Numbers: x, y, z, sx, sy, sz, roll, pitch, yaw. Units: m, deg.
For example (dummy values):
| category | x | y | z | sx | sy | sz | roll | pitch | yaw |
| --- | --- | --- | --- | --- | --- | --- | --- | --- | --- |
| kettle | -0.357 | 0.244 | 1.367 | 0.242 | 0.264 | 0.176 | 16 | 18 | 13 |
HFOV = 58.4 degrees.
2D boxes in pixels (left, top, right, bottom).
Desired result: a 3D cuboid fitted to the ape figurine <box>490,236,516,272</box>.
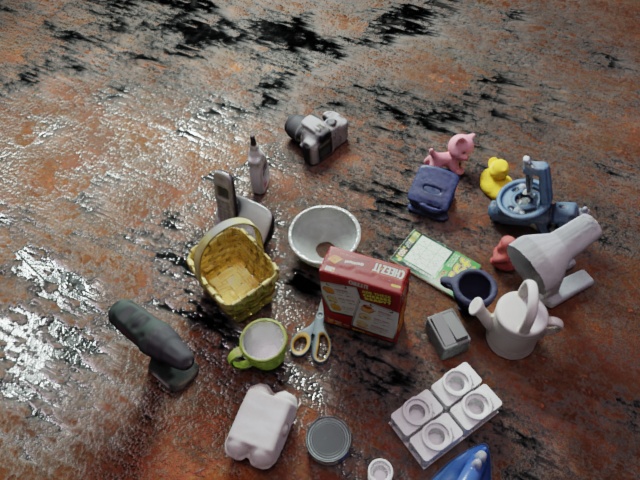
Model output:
| category | x | y | z | sx | sy | sz | roll | pitch | yaw |
| --- | --- | --- | --- | --- | --- | --- | --- | --- | --- |
| ape figurine | 0.414 | 0.023 | 1.270 | 0.078 | 0.092 | 0.076 | -29 | 58 | -16 |

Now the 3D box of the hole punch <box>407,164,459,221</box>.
| category | x | y | z | sx | sy | sz | roll | pitch | yaw |
| --- | --- | --- | --- | --- | --- | --- | --- | --- | --- |
| hole punch | 0.272 | -0.114 | 1.375 | 0.108 | 0.091 | 0.101 | 20 | 59 | 17 |

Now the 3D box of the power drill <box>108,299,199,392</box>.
| category | x | y | z | sx | sy | sz | roll | pitch | yaw |
| --- | --- | --- | --- | --- | --- | --- | --- | --- | --- |
| power drill | -0.306 | 0.212 | 1.110 | 0.229 | 0.209 | 0.076 | 31 | 62 | 23 |

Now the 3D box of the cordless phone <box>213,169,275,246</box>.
| category | x | y | z | sx | sy | sz | roll | pitch | yaw |
| --- | --- | --- | --- | --- | --- | --- | --- | --- | --- |
| cordless phone | -0.181 | -0.074 | 1.317 | 0.147 | 0.185 | 0.094 | 21 | 59 | 17 |

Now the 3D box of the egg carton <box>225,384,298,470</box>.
| category | x | y | z | sx | sy | sz | roll | pitch | yaw |
| --- | --- | --- | --- | --- | --- | --- | --- | --- | --- |
| egg carton | -0.109 | 0.352 | 1.085 | 0.107 | 0.069 | 0.150 | 14 | 57 | 13 |

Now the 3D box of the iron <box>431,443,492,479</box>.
| category | x | y | z | sx | sy | sz | roll | pitch | yaw |
| --- | --- | --- | --- | --- | --- | --- | --- | --- | --- |
| iron | 0.232 | 0.434 | 0.963 | 0.118 | 0.141 | 0.259 | 28 | 61 | 21 |

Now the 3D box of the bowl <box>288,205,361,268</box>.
| category | x | y | z | sx | sy | sz | roll | pitch | yaw |
| --- | --- | --- | --- | --- | --- | --- | --- | --- | --- |
| bowl | 0.012 | 0.005 | 1.318 | 0.167 | 0.075 | 0.167 | -2 | 55 | 2 |

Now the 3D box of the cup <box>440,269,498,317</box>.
| category | x | y | z | sx | sy | sz | roll | pitch | yaw |
| --- | --- | --- | --- | --- | --- | --- | --- | --- | --- |
| cup | 0.307 | 0.117 | 1.209 | 0.117 | 0.095 | 0.092 | 15 | 57 | 14 |

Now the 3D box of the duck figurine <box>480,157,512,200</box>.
| category | x | y | z | sx | sy | sz | roll | pitch | yaw |
| --- | --- | --- | --- | --- | --- | --- | --- | --- | --- |
| duck figurine | 0.437 | -0.155 | 1.397 | 0.077 | 0.086 | 0.104 | -15 | 55 | -7 |

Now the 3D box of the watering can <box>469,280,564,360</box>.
| category | x | y | z | sx | sy | sz | roll | pitch | yaw |
| --- | --- | --- | --- | --- | --- | --- | --- | --- | --- |
| watering can | 0.383 | 0.152 | 1.119 | 0.173 | 0.194 | 0.101 | -10 | 55 | -3 |

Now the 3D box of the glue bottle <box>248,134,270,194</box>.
| category | x | y | z | sx | sy | sz | roll | pitch | yaw |
| --- | --- | --- | --- | --- | --- | --- | --- | --- | --- |
| glue bottle | -0.155 | -0.194 | 1.407 | 0.037 | 0.173 | 0.078 | 4 | 55 | 7 |

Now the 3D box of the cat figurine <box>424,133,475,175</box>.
| category | x | y | z | sx | sy | sz | roll | pitch | yaw |
| --- | --- | --- | --- | --- | --- | --- | --- | --- | --- |
| cat figurine | 0.328 | -0.220 | 1.430 | 0.128 | 0.118 | 0.067 | -10 | 55 | -4 |

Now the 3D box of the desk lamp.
| category | x | y | z | sx | sy | sz | roll | pitch | yaw |
| --- | --- | --- | --- | --- | --- | --- | --- | --- | --- |
| desk lamp | 0.480 | 0.044 | 1.177 | 0.203 | 0.214 | 0.117 | -26 | 57 | -14 |

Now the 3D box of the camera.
| category | x | y | z | sx | sy | sz | roll | pitch | yaw |
| --- | --- | --- | --- | --- | --- | --- | --- | --- | --- |
| camera | -0.017 | -0.294 | 1.513 | 0.136 | 0.101 | 0.143 | 37 | 65 | 26 |

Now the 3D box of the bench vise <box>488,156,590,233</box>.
| category | x | y | z | sx | sy | sz | roll | pitch | yaw |
| --- | --- | --- | --- | --- | --- | --- | --- | --- | --- |
| bench vise | 0.496 | -0.104 | 1.275 | 0.207 | 0.220 | 0.121 | 0 | 55 | 4 |
